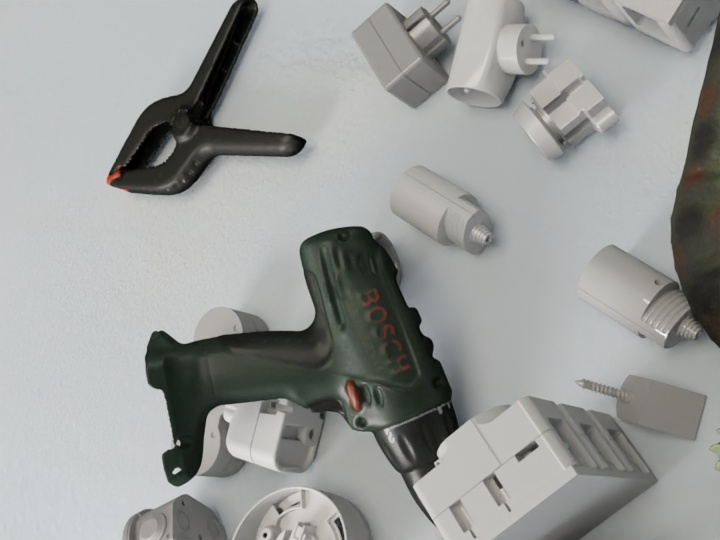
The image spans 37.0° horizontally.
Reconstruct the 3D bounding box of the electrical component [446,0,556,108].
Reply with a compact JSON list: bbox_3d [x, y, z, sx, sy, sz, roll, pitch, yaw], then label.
[{"bbox_3d":[0.109,-0.164,0.800,0.079,0.043,0.077,9,81,38],"label":"electrical component"}]

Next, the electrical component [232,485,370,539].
[{"bbox_3d":[-0.044,0.211,0.798,0.099,0.064,0.099,-9,73,31],"label":"electrical component"}]

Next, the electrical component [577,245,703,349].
[{"bbox_3d":[0.188,0.021,0.706,0.081,0.043,0.043,36,99,34],"label":"electrical component"}]

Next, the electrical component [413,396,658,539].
[{"bbox_3d":[0.110,0.128,0.666,0.089,0.150,0.061,-42,61,17],"label":"electrical component"}]

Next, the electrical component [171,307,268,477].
[{"bbox_3d":[-0.124,0.098,0.872,0.052,0.074,0.138,7,82,34],"label":"electrical component"}]

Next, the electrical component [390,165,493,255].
[{"bbox_3d":[0.066,-0.041,0.802,0.081,0.043,0.043,35,98,34],"label":"electrical component"}]

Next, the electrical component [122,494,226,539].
[{"bbox_3d":[-0.146,0.222,0.854,0.051,0.080,0.080,-29,64,18],"label":"electrical component"}]

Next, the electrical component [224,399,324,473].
[{"bbox_3d":[-0.065,0.105,0.844,0.059,0.054,0.095,11,84,34],"label":"electrical component"}]

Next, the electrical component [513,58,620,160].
[{"bbox_3d":[0.144,-0.112,0.768,0.055,0.048,0.066,-39,60,11],"label":"electrical component"}]

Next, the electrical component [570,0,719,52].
[{"bbox_3d":[0.188,-0.227,0.756,0.150,0.062,0.089,36,99,34],"label":"electrical component"}]

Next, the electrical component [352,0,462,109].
[{"bbox_3d":[0.046,-0.180,0.846,0.077,0.047,0.065,-38,61,19],"label":"electrical component"}]

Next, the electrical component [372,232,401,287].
[{"bbox_3d":[0.000,0.000,0.828,0.047,0.055,0.055,-16,70,25],"label":"electrical component"}]
